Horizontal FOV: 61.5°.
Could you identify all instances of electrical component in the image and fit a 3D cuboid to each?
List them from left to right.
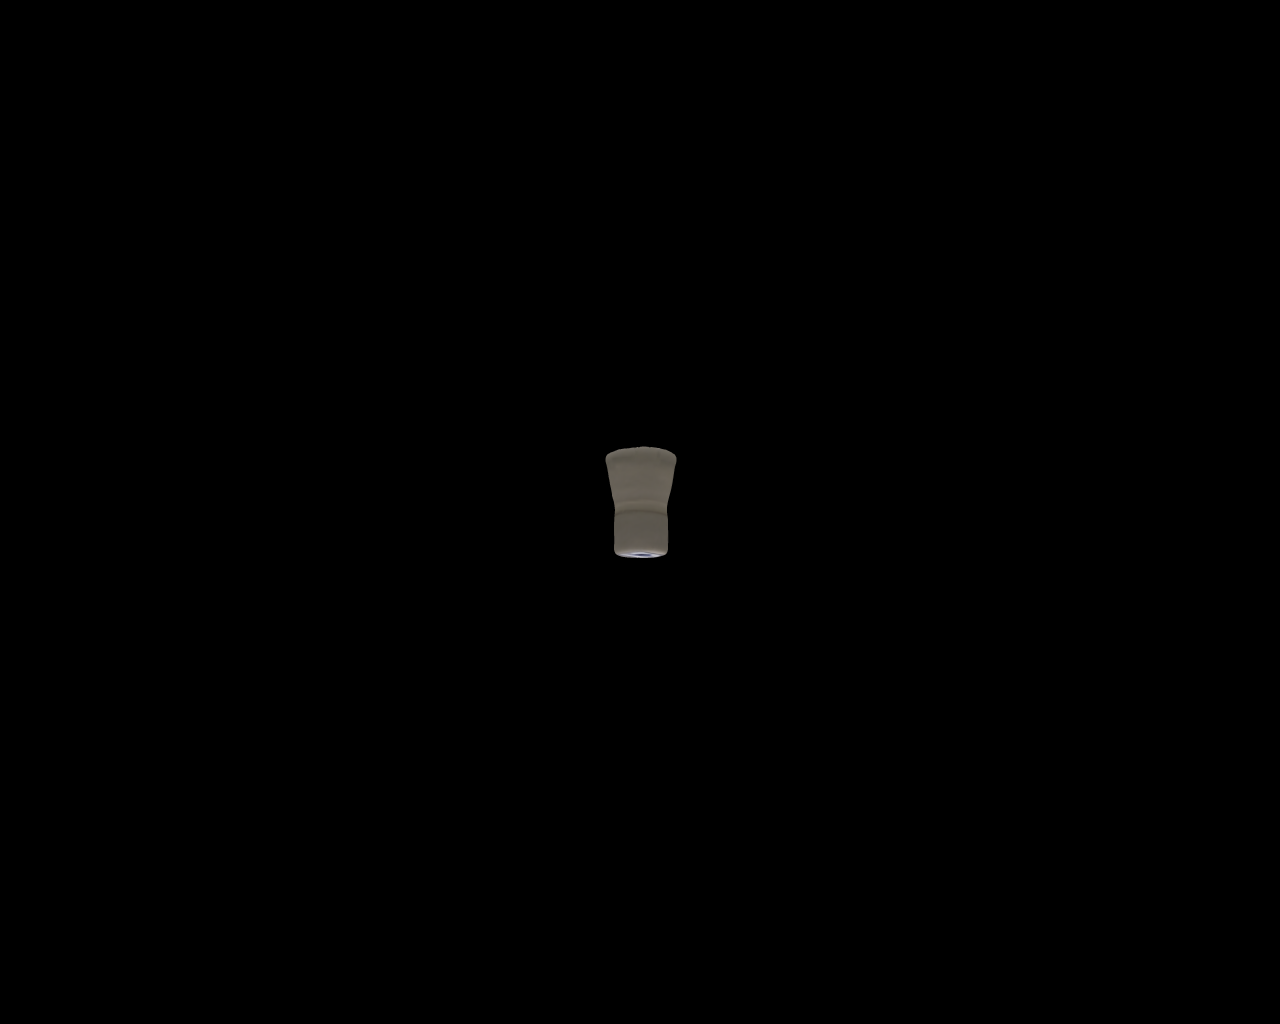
[{"bbox_3d":[0.001,-0.003,0.650,0.044,0.065,0.044,0,-11,0],"label":"electrical component"}]
